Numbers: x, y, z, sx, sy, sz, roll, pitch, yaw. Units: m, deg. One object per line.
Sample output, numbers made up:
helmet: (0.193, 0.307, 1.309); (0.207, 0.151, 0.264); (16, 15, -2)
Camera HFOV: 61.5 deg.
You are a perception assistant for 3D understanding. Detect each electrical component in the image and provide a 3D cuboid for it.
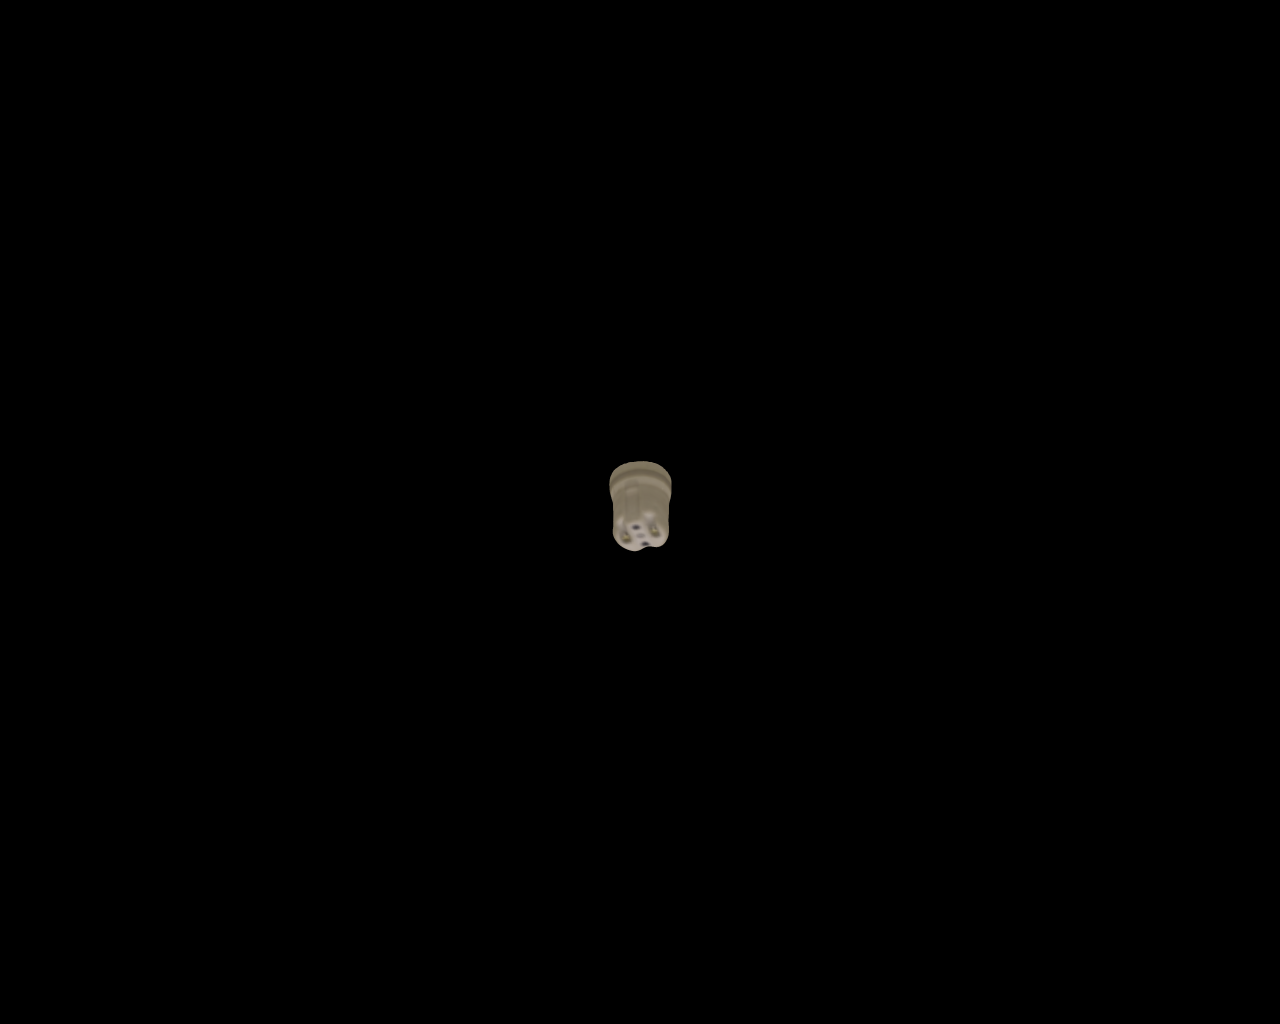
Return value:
electrical component: (0.001, -0.003, 0.650); (0.040, 0.046, 0.040); (0, -38, 0)
